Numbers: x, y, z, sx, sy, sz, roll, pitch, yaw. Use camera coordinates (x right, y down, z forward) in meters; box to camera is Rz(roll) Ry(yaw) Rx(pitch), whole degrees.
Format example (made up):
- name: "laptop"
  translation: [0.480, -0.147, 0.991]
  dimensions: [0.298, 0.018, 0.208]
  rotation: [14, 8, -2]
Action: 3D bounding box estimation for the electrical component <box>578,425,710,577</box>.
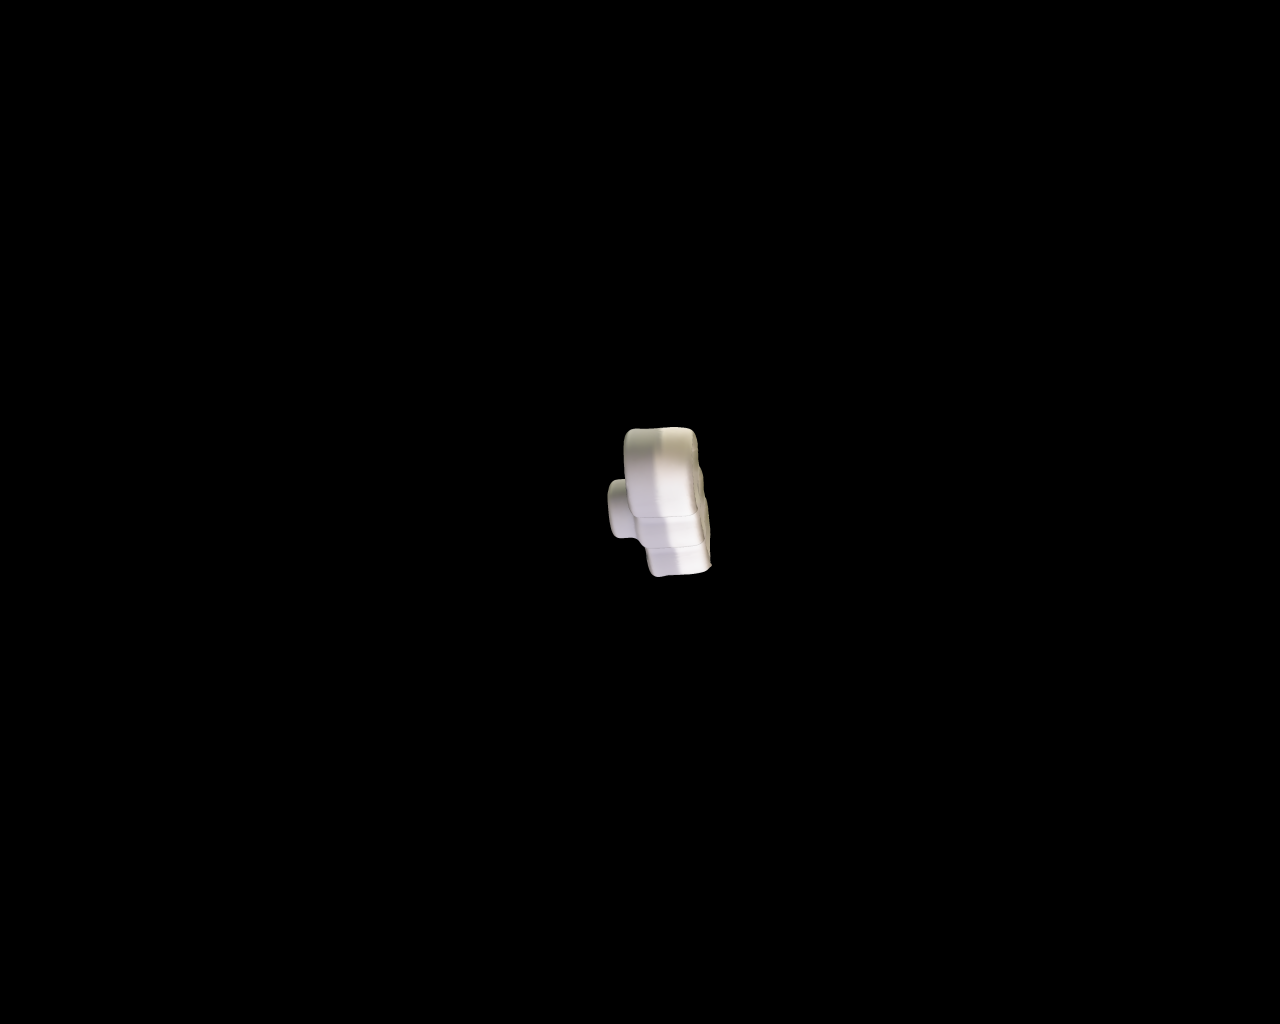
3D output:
- name: "electrical component"
  translation: [0.001, -0.003, 0.650]
  dimensions: [0.074, 0.052, 0.138]
  rotation: [-3, -26, 7]
